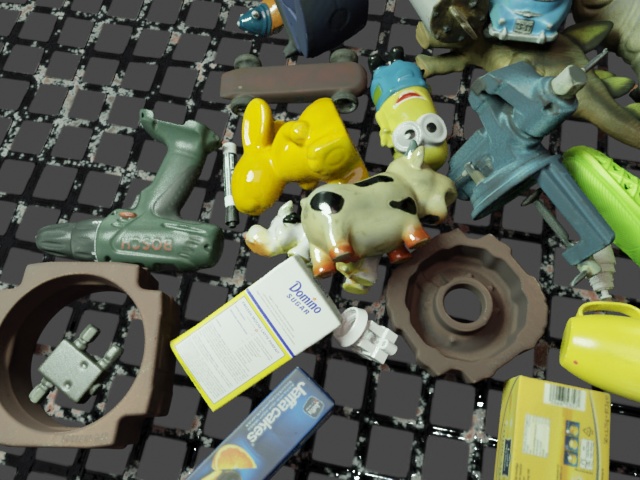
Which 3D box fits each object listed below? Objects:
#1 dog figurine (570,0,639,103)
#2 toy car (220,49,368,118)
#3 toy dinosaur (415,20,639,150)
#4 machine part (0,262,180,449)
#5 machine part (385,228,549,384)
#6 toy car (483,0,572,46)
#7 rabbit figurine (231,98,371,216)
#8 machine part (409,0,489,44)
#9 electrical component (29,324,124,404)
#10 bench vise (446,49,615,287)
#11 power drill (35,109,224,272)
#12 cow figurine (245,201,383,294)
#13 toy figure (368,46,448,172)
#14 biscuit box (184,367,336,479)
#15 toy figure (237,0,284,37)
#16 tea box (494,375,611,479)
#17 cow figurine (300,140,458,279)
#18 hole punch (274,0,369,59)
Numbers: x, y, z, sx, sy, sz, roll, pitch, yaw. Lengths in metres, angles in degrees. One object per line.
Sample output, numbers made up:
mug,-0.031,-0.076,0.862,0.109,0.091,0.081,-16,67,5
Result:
dog figurine,0.413,-0.265,0.724,0.173,0.121,0.190,3,87,39
toy car,-0.036,-0.212,0.741,0.202,0.053,0.089,-3,69,5
toy dinosaur,0.287,-0.221,0.700,0.198,0.105,0.472,-38,72,-11
machine part,-0.269,0.130,0.614,0.202,0.087,0.201,0,71,1
machine part,0.166,0.077,0.626,0.179,0.056,0.179,-1,70,4
toy car,0.254,-0.313,0.646,0.109,0.102,0.161,13,57,13
rabbit figurine,-0.043,-0.104,0.676,0.173,0.121,0.162,-32,68,11
machine part,0.144,-0.328,0.679,0.079,0.079,0.243,-17,55,-3
electrical component,-0.251,0.136,0.554,0.063,0.021,0.094,35,75,13
bench vise,0.247,-0.071,0.597,0.129,0.223,0.240,-22,74,-39
power drill,-0.224,-0.060,0.684,0.232,0.086,0.207,12,67,6
cow figurine,-0.002,-0.003,0.657,0.167,0.068,0.098,19,66,6
toy figure,0.116,-0.167,0.705,0.082,0.089,0.180,-30,58,23
biscuit box,-0.072,0.230,0.580,0.203,0.059,0.063,-44,74,-12
toy figure,-0.050,-0.342,0.785,0.154,0.064,0.058,-39,87,-11
tea box,0.238,0.236,0.557,0.098,0.068,0.169,12,72,8
cow figurine,0.069,-0.039,0.605,0.195,0.085,0.127,-12,72,-24
hole punch,0.009,-0.318,0.737,0.142,0.115,0.092,-35,38,-12
